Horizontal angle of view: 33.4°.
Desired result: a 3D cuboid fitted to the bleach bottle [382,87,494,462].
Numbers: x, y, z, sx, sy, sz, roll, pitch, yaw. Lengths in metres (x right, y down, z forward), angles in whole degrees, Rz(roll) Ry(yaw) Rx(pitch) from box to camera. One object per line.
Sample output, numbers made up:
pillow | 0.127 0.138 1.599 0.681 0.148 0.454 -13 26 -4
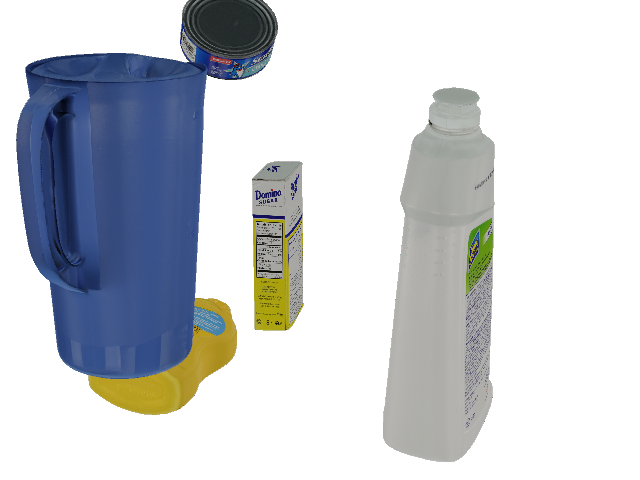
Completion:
bleach bottle | 0.084 0.020 0.705 0.068 0.251 0.102 11 30 18

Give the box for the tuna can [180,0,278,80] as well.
tuna can | -0.083 -0.185 0.958 0.086 0.086 0.034 0 -33 -13

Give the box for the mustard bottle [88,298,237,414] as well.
mustard bottle | -0.134 0.100 1.024 0.096 0.058 0.191 9 21 18

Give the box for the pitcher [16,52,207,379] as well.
pitcher | -0.159 -0.018 0.819 0.149 0.243 0.145 -5 19 -21

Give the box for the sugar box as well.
sugar box | -0.048 0.005 1.206 0.048 0.176 0.093 1 16 10
